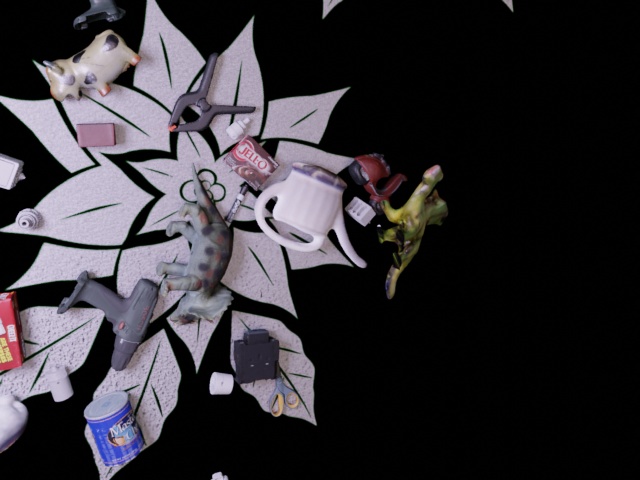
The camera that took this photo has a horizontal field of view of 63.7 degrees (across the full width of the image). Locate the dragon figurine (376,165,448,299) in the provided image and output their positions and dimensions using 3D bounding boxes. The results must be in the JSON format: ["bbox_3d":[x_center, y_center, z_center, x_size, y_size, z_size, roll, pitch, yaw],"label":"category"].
[{"bbox_3d":[0.279,-0.030,1.444,0.245,0.400,0.124,-25,44,-26],"label":"dragon figurine"}]

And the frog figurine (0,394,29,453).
[{"bbox_3d":[-0.746,0.399,1.151,0.121,0.158,0.140,-24,17,47],"label":"frog figurine"}]

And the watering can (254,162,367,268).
[{"bbox_3d":[0.004,-0.068,1.341,0.346,0.224,0.104,21,2,-21],"label":"watering can"}]
